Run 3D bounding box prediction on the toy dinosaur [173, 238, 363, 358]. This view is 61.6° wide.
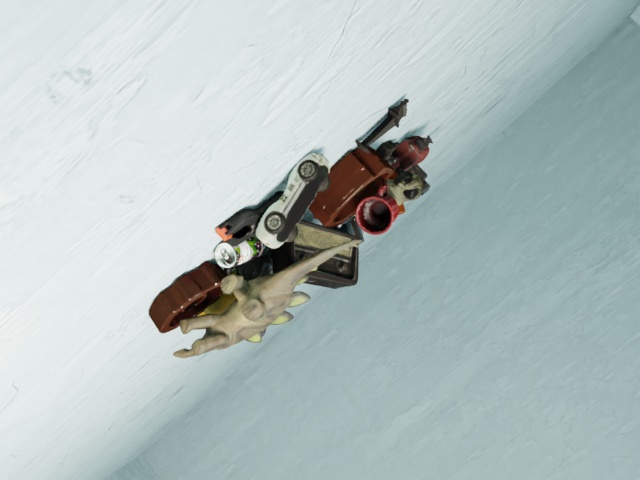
[{"bbox_3d":[-0.122,0.127,1.107,0.471,0.105,0.198,-35,159,19],"label":"toy dinosaur"}]

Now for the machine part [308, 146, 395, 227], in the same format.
[{"bbox_3d":[0.070,-0.126,1.264,0.201,0.087,0.201,-44,169,15],"label":"machine part"}]

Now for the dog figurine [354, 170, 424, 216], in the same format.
[{"bbox_3d":[0.193,-0.121,1.413,0.191,0.121,0.172,-7,-172,26],"label":"dog figurine"}]

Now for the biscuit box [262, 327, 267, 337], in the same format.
[{"bbox_3d":[-0.159,0.157,1.401,0.059,0.063,0.203,130,-24,-50],"label":"biscuit box"}]

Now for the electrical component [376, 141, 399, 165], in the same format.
[{"bbox_3d":[0.165,-0.211,1.376,0.078,0.045,0.102,-46,170,31],"label":"electrical component"}]

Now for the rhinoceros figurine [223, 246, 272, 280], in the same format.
[{"bbox_3d":[-0.148,0.058,1.239,0.190,0.073,0.112,24,84,-68],"label":"rhinoceros figurine"}]

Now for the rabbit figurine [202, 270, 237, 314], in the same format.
[{"bbox_3d":[-0.223,0.158,1.281,0.162,0.122,0.173,-45,170,-9],"label":"rabbit figurine"}]

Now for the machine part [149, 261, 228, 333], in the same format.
[{"bbox_3d":[-0.270,0.118,1.109,0.179,0.056,0.179,-39,170,-8],"label":"machine part"}]

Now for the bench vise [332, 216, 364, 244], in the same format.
[{"bbox_3d":[0.001,0.005,1.479,0.223,0.128,0.241,-32,-172,-36],"label":"bench vise"}]

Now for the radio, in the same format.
[{"bbox_3d":[-0.007,0.037,1.267,0.229,0.131,0.073,14,159,-41],"label":"radio"}]

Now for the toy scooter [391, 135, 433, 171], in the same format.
[{"bbox_3d":[0.247,-0.240,1.460,0.184,0.075,0.135,-32,177,-30],"label":"toy scooter"}]

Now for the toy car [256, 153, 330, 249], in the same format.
[{"bbox_3d":[-0.047,-0.075,1.017,0.201,0.056,0.073,-58,153,-1],"label":"toy car"}]

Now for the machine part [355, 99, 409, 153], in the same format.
[{"bbox_3d":[0.137,-0.242,1.156,0.139,0.039,0.084,-42,176,-2],"label":"machine part"}]

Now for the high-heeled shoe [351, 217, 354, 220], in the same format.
[{"bbox_3d":[0.059,-0.024,1.711,0.145,0.086,0.248,-31,162,-32],"label":"high-heeled shoe"}]

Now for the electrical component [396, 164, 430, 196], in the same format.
[{"bbox_3d":[0.275,-0.193,1.628,0.058,0.134,0.115,-41,172,1],"label":"electrical component"}]

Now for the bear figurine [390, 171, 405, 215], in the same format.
[{"bbox_3d":[0.203,-0.137,1.583,0.120,0.131,0.196,-4,-177,-1],"label":"bear figurine"}]
